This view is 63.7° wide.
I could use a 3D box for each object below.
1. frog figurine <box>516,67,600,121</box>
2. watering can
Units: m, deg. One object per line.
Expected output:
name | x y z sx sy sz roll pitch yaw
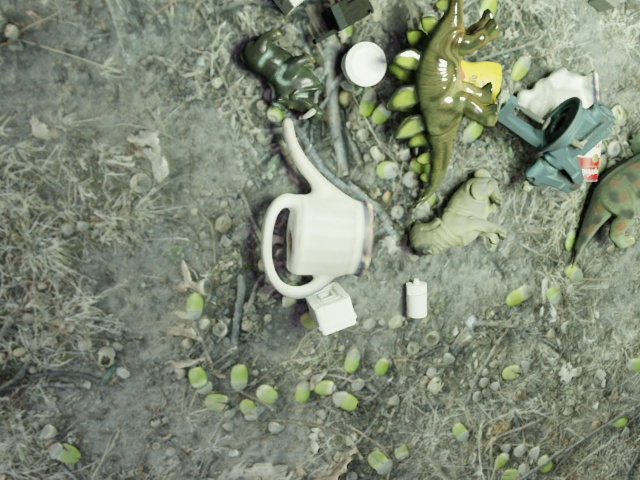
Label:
frog figurine | 0.497 -0.289 1.086 0.159 0.134 0.125 -3 36 25
watering can | 0.003 -0.050 0.994 0.224 0.344 0.105 4 11 -16
